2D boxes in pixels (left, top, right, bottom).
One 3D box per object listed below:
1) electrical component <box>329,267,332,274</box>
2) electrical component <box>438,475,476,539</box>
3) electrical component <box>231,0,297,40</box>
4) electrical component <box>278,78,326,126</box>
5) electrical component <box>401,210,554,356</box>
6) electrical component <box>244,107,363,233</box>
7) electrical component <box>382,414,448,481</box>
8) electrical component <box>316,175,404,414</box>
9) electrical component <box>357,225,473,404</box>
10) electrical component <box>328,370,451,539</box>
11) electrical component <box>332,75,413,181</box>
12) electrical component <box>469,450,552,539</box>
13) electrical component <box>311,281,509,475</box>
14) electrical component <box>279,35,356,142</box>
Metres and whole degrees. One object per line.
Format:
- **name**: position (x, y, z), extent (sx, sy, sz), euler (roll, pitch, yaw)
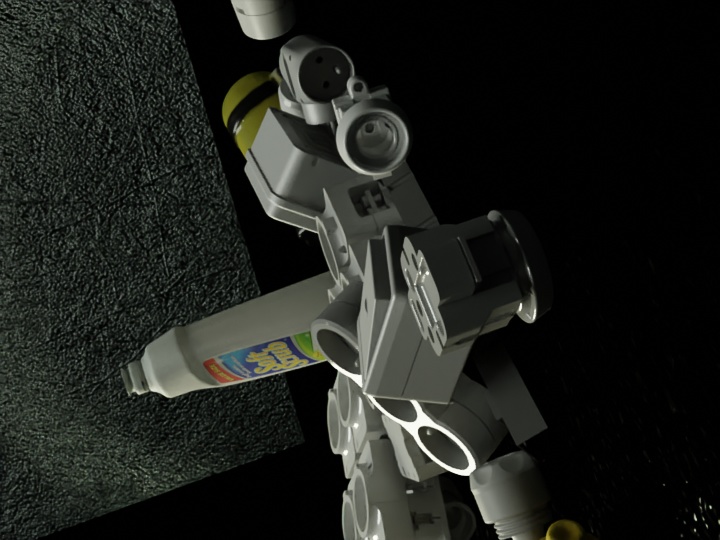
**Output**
- **electrical component**: position (0.000, 0.000, 0.931), extent (0.055, 0.048, 0.066), euler (70, 177, -61)
- **electrical component**: position (0.071, 0.207, 0.928), extent (0.055, 0.045, 0.045), euler (-129, 22, -69)
- **electrical component**: position (-0.083, -0.233, 0.930), extent (0.047, 0.055, 0.055), euler (75, 172, -49)
- **electrical component**: position (-0.045, -0.139, 0.917), extent (0.055, 0.045, 0.045), euler (85, 164, -57)
- **electrical component**: position (0.056, 0.004, 0.518), extent (0.078, 0.057, 0.058), euler (95, 155, -71)
- **electrical component**: position (-0.041, -0.077, 0.855), extent (0.057, 0.078, 0.113), euler (-64, 26, 17)
- **electrical component**: position (0.055, 0.121, 0.797), extent (0.089, 0.056, 0.050), euler (127, 124, -80)
- **electrical component**: position (0.017, 0.025, 0.816), extent (0.186, 0.060, 0.105), euler (83, 166, -55)
- **electrical component**: position (0.028, 0.030, 0.608), extent (0.061, 0.061, 0.096), euler (-95, 16, -48)
- **electrical component**: position (0.018, 0.160, 0.911), extent (0.105, 0.060, 0.186), euler (107, 157, -54)
- **electrical component**: position (0.008, -0.087, 0.683), extent (0.055, 0.048, 0.066), euler (-109, 3, -70)
- **electrical component**: position (0.093, 0.140, 0.633), extent (0.043, 0.043, 0.062), euler (112, 137, -78)
- **electrical component**: position (0.042, 0.057, 0.684), extent (0.138, 0.073, 0.052), euler (43, 152, 0)
- **electrical component**: position (-0.028, -0.135, 0.816), extent (0.077, 0.043, 0.079), euler (-129, 22, -67)
